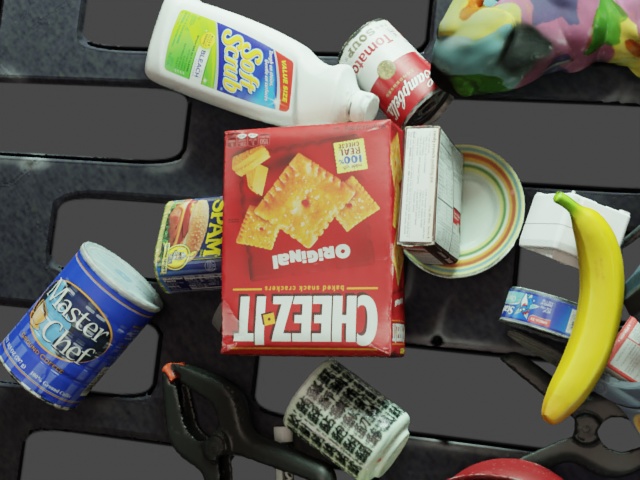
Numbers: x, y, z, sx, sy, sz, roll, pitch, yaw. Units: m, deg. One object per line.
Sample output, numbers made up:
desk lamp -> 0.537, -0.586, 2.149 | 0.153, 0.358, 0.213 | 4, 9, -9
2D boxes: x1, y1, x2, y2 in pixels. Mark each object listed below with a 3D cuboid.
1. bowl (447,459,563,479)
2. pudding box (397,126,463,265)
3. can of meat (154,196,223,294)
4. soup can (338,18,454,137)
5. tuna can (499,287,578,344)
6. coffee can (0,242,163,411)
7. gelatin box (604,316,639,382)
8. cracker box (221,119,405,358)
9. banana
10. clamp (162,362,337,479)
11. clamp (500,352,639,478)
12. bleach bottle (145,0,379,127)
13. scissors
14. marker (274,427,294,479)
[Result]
bowl -> 0.175, 0.245, 0.942 | 0.162, 0.162, 0.055 | 15, 42, 17
pudding box -> 0.103, -0.040, 0.985 | 0.039, 0.090, 0.113 | -2, 77, 22
can of meat -> -0.114, 0.004, 1.070 | 0.084, 0.057, 0.102 | -5, 55, 18
soup can -> 0.074, -0.159, 1.047 | 0.068, 0.068, 0.102 | -43, 73, 6
tuna can -> 0.208, 0.071, 0.967 | 0.086, 0.086, 0.034 | 17, 85, 17
coffee can -> -0.243, 0.087, 1.082 | 0.103, 0.102, 0.140 | 42, 95, 17
gelatin box -> 0.303, 0.111, 0.952 | 0.089, 0.030, 0.073 | 34, 68, 17
cracker box -> -0.006, 0.001, 0.988 | 0.164, 0.072, 0.214 | -1, 84, 16
banana -> 0.224, 0.058, 0.908 | 0.069, 0.037, 0.198 | 2, 91, -6
clamp -> -0.084, 0.200, 1.047 | 0.165, 0.036, 0.210 | -37, 69, 20
clamp -> 0.236, 0.162, 0.971 | 0.171, 0.039, 0.120 | -2, 86, 9
bleach bottle -> -0.053, -0.170, 1.065 | 0.251, 0.068, 0.102 | 21, 95, 26
scissors -> 0.259, 0.118, 0.922 | 0.202, 0.016, 0.096 | 41, 138, 15
marker -> -0.034, 0.244, 1.044 | 0.020, 0.020, 0.121 | -4, 81, 15
